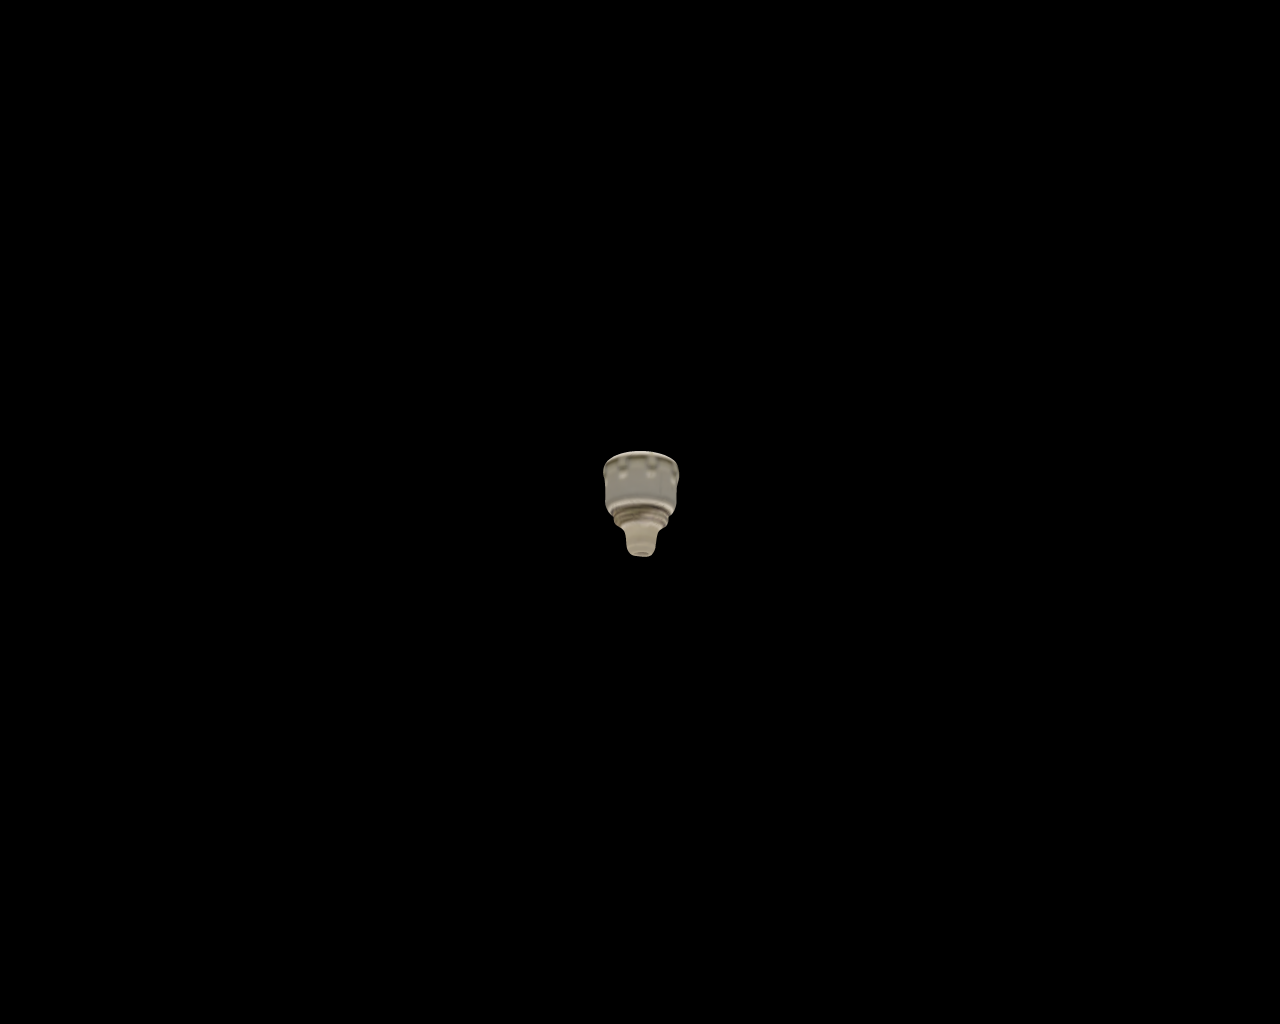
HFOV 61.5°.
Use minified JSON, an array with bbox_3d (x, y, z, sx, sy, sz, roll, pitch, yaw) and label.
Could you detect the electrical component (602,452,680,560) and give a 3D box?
[{"bbox_3d":[0.001,-0.003,0.650,0.048,0.062,0.048,0,-19,0],"label":"electrical component"}]
